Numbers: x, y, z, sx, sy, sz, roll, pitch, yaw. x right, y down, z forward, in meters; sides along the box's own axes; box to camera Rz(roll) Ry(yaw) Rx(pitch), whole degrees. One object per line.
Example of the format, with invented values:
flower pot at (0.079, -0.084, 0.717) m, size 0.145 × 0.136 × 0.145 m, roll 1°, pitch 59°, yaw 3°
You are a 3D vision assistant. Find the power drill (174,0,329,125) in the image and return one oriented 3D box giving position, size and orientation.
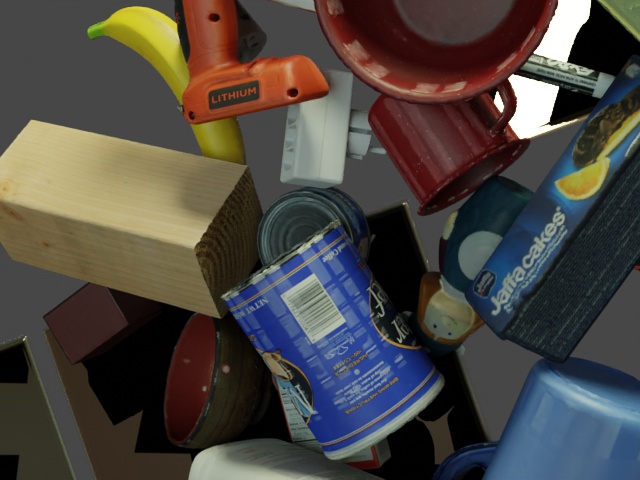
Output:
power drill at (-0.051, -0.183, 0.739) m, size 0.185 × 0.057 × 0.187 m, roll -9°, pitch 97°, yaw 32°

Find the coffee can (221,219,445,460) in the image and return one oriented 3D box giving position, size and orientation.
coffee can at (0.009, 0.071, 0.768) m, size 0.103 × 0.102 × 0.140 m, roll -33°, pitch 92°, yaw 25°

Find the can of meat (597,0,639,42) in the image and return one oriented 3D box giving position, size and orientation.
can of meat at (0.216, -0.160, 0.679) m, size 0.102 × 0.083 × 0.057 m, roll 48°, pitch 114°, yaw 11°

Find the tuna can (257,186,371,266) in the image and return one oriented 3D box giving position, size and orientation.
tuna can at (-0.005, 0.001, 0.835) m, size 0.086 × 0.033 × 0.086 m, roll 4°, pitch 100°, yaw 24°

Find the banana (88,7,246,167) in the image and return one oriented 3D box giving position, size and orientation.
banana at (-0.112, -0.124, 0.866) m, size 0.198 × 0.037 × 0.070 m, roll 51°, pitch 137°, yaw 12°

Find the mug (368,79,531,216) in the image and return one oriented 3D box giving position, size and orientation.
mug at (0.092, -0.081, 0.742) m, size 0.081 × 0.093 × 0.117 m, roll 58°, pitch 144°, yaw 12°

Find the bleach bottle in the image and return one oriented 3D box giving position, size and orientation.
bleach bottle at (0.019, 0.196, 0.741) m, size 0.251 × 0.102 × 0.068 m, roll 5°, pitch 96°, yaw 49°

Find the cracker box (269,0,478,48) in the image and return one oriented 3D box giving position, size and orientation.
cracker box at (0.034, -0.238, 0.759) m, size 0.214 × 0.072 × 0.164 m, roll 19°, pitch 107°, yaw 20°

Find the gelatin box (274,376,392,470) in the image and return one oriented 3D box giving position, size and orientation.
gelatin box at (0.010, 0.140, 0.853) m, size 0.073 × 0.030 × 0.089 m, roll -13°, pitch 93°, yaw 28°

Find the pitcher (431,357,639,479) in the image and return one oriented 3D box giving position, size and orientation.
pitcher at (0.153, 0.205, 0.750) m, size 0.149 × 0.145 × 0.243 m, roll 17°, pitch 102°, yaw -2°

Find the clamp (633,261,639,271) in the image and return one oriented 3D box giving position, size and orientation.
clamp at (0.266, -0.026, 0.680) m, size 0.172 × 0.039 × 0.120 m, roll -49°, pitch 34°, yaw 26°

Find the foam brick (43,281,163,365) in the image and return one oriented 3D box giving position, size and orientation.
foam brick at (-0.187, 0.064, 0.919) m, size 0.078 × 0.052 × 0.051 m, roll -34°, pitch 83°, yaw 25°

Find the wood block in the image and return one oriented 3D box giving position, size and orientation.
wood block at (-0.157, -0.019, 0.854) m, size 0.206 × 0.090 × 0.090 m, roll 13°, pitch 144°, yaw 22°

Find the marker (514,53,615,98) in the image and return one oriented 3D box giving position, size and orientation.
marker at (0.171, -0.112, 0.732) m, size 0.121 × 0.020 × 0.020 m, roll 17°, pitch 105°, yaw 9°

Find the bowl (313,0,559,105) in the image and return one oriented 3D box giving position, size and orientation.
bowl at (0.079, -0.168, 0.682) m, size 0.162 × 0.055 × 0.162 m, roll 5°, pitch 102°, yaw 22°
